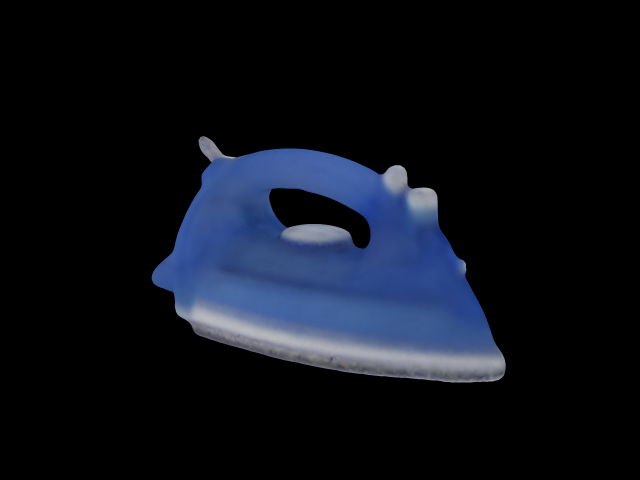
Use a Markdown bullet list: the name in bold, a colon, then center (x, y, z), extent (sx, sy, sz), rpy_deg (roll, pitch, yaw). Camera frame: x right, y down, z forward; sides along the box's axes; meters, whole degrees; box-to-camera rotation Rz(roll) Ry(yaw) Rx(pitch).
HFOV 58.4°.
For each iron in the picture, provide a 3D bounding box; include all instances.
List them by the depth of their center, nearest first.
- **iron**: center (0.004, 0.001, 0.400), extent (0.257, 0.141, 0.119), rpy_deg (7, 15, 31)
